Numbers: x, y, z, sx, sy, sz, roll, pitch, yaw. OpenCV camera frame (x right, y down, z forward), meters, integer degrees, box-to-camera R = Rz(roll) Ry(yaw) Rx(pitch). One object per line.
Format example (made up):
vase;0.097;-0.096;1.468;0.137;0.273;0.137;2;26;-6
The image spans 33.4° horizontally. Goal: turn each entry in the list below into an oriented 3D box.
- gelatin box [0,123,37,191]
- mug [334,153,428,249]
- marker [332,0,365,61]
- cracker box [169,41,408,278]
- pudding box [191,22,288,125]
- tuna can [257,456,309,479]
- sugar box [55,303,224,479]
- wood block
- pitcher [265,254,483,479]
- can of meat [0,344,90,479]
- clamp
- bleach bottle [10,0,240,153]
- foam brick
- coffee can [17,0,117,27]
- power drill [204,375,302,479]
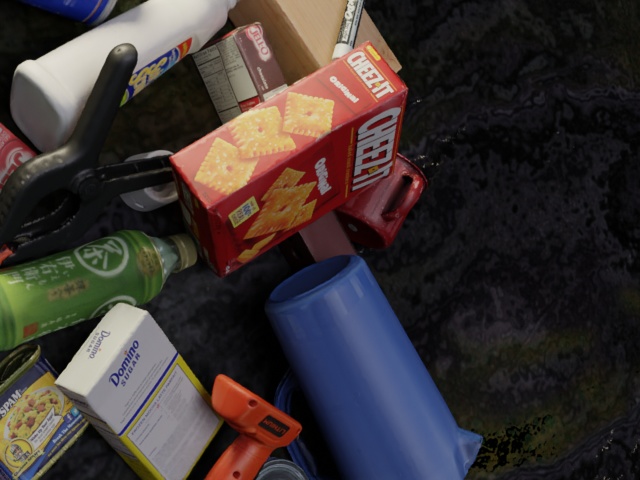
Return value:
gelatin box;-0.284;-0.049;0.929;0.073;0.030;0.089;44;64;-24
mug;0.062;-0.043;1.119;0.093;0.117;0.081;40;69;-31
marker;0.034;-0.232;1.064;0.020;0.020;0.121;22;74;-31
cracker box;-0.026;-0.068;0.990;0.213;0.164;0.072;-31;70;-14
pudding box;-0.072;-0.148;1.050;0.039;0.090;0.113;-28;102;-32
tuna can;-0.050;0.258;1.057;0.085;0.034;0.086;5;82;-34
sugar box;-0.155;0.143;0.948;0.093;0.048;0.176;-56;140;-27
wood block;-0.022;-0.228;1.093;0.090;0.090;0.206;-46;111;-29
pitcher;0.034;0.145;1.047;0.149;0.145;0.243;-32;104;-22
can of meat;-0.257;0.153;0.912;0.102;0.058;0.084;-47;112;-29
clamp;-0.203;-0.062;0.904;0.209;0.036;0.164;-36;141;-14
bleach bottle;-0.166;-0.178;0.981;0.068;0.103;0.250;47;60;2
foam brick;-0.007;0.001;1.102;0.051;0.053;0.078;-38;105;-31
coffee can;-0.249;-0.256;0.931;0.140;0.103;0.103;14;77;-33
power drill;-0.108;0.217;0.953;0.187;0.057;0.184;-57;146;-6
